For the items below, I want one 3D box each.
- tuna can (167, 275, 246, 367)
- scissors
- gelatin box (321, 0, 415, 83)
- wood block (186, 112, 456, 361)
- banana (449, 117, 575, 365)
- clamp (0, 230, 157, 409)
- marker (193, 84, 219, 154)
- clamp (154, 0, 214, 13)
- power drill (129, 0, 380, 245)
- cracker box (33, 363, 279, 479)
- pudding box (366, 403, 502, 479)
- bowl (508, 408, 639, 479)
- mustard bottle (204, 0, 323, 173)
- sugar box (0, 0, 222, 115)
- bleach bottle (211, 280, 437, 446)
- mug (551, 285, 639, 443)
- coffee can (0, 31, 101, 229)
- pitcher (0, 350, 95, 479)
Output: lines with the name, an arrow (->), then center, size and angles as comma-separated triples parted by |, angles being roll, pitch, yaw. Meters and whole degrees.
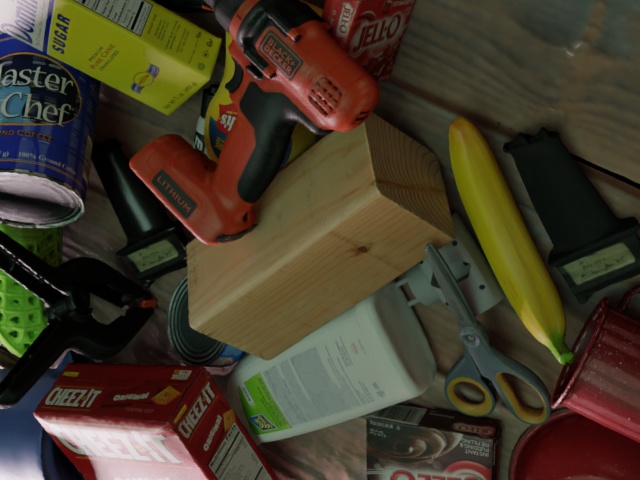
tuna can -> -0.096, 0.070, 0.942 | 0.086, 0.033, 0.086 | -9, 78, 43
scissors -> 0.109, 0.083, 0.845 | 0.096, 0.016, 0.201 | -21, 121, 41
gelatin box -> 0.031, -0.151, 0.791 | 0.030, 0.089, 0.073 | 29, 119, 23
wood block -> -0.005, 0.002, 0.844 | 0.090, 0.090, 0.206 | 28, 129, -37
banana -> 0.145, -0.001, 0.810 | 0.037, 0.070, 0.198 | -26, 89, -8
clamp -> -0.225, 0.050, 0.926 | 0.036, 0.209, 0.164 | -24, 81, 30
marker -> -0.102, -0.076, 0.921 | 0.020, 0.020, 0.121 | 23, 117, 16
clamp -> -0.158, -0.213, 0.847 | 0.172, 0.120, 0.039 | 10, 93, 16
power drill -> -0.067, -0.103, 0.779 | 0.184, 0.057, 0.188 | 46, 125, 14
cracker box -> -0.134, 0.208, 0.962 | 0.164, 0.072, 0.213 | -3, 130, 33
pudding box -> 0.097, 0.192, 0.916 | 0.114, 0.039, 0.090 | 8, 112, 23
bowl -> 0.225, 0.216, 0.857 | 0.162, 0.055, 0.162 | 9, 112, 21
mustard bottle -> -0.046, -0.099, 0.864 | 0.096, 0.058, 0.192 | 27, 118, 19
sugar box -> -0.174, -0.167, 0.840 | 0.176, 0.048, 0.093 | 23, 156, -22
bleach bottle -> -0.027, 0.120, 0.935 | 0.251, 0.068, 0.102 | -23, 97, 32
mug -> 0.234, 0.091, 0.796 | 0.081, 0.093, 0.117 | 26, 81, 8
coffee can -> -0.240, -0.094, 0.893 | 0.103, 0.102, 0.140 | -12, 62, 28
pitcher -> -0.317, 0.198, 1.059 | 0.243, 0.149, 0.145 | -1, 135, 29
